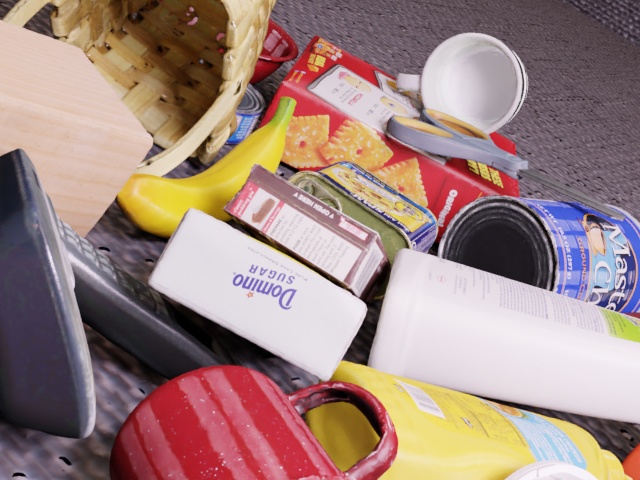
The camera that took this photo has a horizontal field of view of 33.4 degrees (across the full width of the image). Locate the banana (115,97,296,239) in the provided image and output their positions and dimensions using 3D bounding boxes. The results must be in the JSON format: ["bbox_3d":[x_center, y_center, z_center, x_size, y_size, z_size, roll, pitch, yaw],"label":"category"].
[{"bbox_3d":[-0.074,-0.038,0.690,0.037,0.070,0.197,11,27,23],"label":"banana"}]

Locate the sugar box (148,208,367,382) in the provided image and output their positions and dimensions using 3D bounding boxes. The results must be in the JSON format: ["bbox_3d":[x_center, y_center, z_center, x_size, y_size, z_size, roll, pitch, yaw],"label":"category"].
[{"bbox_3d":[-0.029,0.026,0.548,0.093,0.048,0.176,29,-5,-1],"label":"sugar box"}]

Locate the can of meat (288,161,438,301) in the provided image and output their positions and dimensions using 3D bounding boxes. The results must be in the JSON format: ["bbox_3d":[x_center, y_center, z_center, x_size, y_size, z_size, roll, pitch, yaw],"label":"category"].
[{"bbox_3d":[0.028,-0.011,0.758,0.102,0.057,0.083,34,22,11],"label":"can of meat"}]

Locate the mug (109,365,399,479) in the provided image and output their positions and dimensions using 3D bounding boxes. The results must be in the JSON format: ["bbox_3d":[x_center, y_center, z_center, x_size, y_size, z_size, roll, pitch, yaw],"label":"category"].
[{"bbox_3d":[-0.024,0.097,0.423,0.082,0.117,0.093,48,-9,48],"label":"mug"}]

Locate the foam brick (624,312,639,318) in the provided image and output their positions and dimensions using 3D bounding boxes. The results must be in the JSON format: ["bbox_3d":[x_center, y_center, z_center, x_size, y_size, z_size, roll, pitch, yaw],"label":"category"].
[{"bbox_3d":[0.224,0.089,0.777,0.078,0.053,0.051,3,34,-46],"label":"foam brick"}]

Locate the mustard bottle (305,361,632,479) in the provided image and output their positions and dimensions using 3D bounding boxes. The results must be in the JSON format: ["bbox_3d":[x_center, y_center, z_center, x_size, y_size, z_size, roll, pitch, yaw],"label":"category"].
[{"bbox_3d":[0.092,0.118,0.565,0.191,0.058,0.096,17,12,-25],"label":"mustard bottle"}]

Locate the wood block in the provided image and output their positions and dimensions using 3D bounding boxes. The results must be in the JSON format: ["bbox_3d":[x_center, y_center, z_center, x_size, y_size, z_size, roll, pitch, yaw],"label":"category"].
[{"bbox_3d":[-0.195,-0.061,0.521,0.091,0.090,0.205,50,21,27],"label":"wood block"}]

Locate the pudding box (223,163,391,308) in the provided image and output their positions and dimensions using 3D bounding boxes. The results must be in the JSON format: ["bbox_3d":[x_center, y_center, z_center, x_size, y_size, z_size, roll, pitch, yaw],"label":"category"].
[{"bbox_3d":[-0.004,0.001,0.665,0.090,0.039,0.113,31,-7,12],"label":"pudding box"}]

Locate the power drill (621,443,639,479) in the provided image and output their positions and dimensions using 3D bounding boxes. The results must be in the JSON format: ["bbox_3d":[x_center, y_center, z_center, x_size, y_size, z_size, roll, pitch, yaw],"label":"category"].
[{"bbox_3d":[0.251,0.191,0.600,0.184,0.057,0.188,3,36,-44],"label":"power drill"}]

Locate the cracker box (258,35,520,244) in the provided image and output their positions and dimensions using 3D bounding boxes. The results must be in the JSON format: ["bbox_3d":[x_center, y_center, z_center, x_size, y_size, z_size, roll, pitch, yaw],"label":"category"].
[{"bbox_3d":[0.061,-0.081,0.918,0.213,0.072,0.164,28,25,-4],"label":"cracker box"}]

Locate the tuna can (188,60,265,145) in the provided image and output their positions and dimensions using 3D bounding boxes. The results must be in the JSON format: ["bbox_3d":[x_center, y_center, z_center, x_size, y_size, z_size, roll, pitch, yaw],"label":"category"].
[{"bbox_3d":[-0.090,-0.113,0.861,0.086,0.034,0.086,24,24,-12],"label":"tuna can"}]

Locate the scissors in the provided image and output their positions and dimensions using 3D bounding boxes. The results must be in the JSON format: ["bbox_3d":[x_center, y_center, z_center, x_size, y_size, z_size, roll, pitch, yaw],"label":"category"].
[{"bbox_3d":[0.125,-0.058,0.797,0.096,0.016,0.202,0,26,-33],"label":"scissors"}]

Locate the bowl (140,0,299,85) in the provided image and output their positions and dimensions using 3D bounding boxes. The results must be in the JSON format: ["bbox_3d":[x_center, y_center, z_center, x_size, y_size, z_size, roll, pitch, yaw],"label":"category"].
[{"bbox_3d":[-0.102,-0.181,0.957,0.162,0.055,0.162,24,24,-12],"label":"bowl"}]

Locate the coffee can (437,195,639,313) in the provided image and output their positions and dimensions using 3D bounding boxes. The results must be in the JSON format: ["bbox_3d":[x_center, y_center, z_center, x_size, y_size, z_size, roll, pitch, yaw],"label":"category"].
[{"bbox_3d":[0.169,0.021,0.790,0.140,0.103,0.103,2,35,-46],"label":"coffee can"}]

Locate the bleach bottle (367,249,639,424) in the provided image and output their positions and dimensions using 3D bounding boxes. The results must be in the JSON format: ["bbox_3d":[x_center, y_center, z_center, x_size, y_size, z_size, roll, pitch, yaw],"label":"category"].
[{"bbox_3d":[0.159,0.072,0.646,0.251,0.068,0.102,14,19,4],"label":"bleach bottle"}]
